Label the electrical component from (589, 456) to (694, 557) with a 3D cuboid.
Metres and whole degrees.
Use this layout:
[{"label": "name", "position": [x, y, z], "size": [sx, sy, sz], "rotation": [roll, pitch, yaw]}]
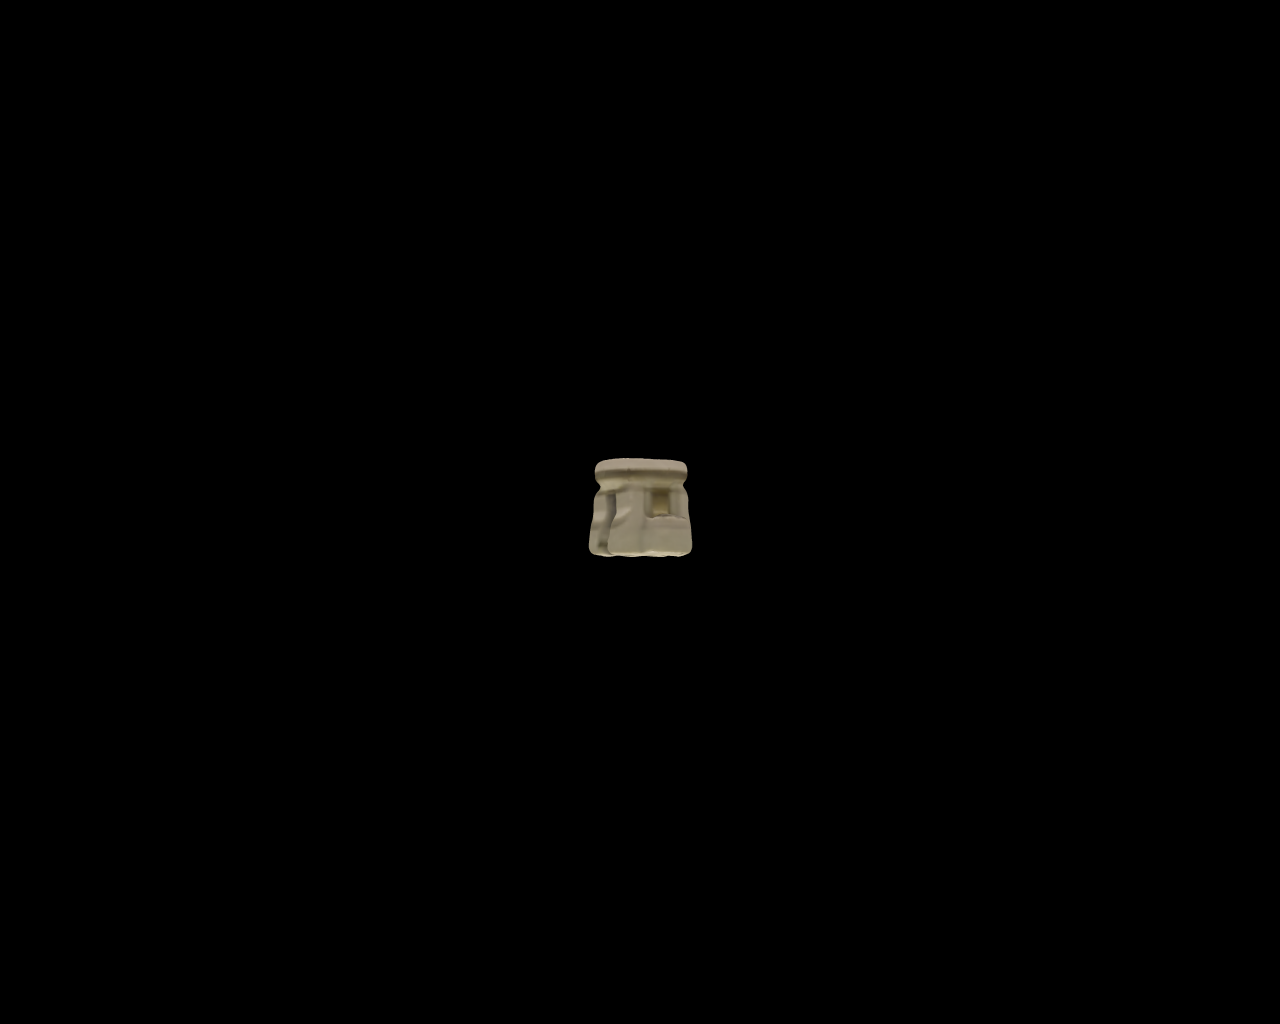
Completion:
[{"label": "electrical component", "position": [0.001, -0.003, 0.650], "size": [0.058, 0.057, 0.078], "rotation": [3, -5, -32]}]
